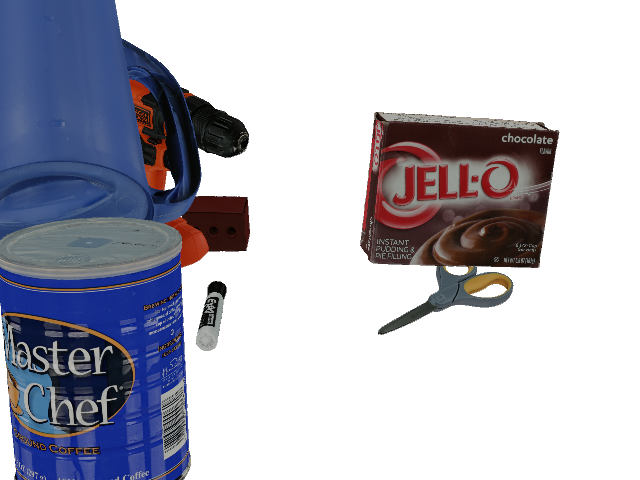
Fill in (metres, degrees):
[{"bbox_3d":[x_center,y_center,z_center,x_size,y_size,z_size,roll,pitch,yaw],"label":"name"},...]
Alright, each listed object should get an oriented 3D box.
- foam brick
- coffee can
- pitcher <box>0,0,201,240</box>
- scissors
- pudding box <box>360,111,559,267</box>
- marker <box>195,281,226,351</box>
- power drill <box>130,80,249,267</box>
[{"bbox_3d":[-0.128,-0.021,1.307,0.078,0.053,0.051,0,27,4],"label":"foam brick"},{"bbox_3d":[-0.127,0.067,0.609,0.103,0.140,0.103,-1,16,0],"label":"coffee can"},{"bbox_3d":[-0.188,-0.111,0.774,0.145,0.243,0.149,-21,-31,17],"label":"pitcher"},{"bbox_3d":[0.122,0.054,1.165,0.201,0.016,0.096,-9,41,-31],"label":"scissors"},{"bbox_3d":[0.086,-0.032,0.668,0.113,0.090,0.039,1,19,-11],"label":"pudding box"},{"bbox_3d":[-0.100,0.068,0.992,0.020,0.020,0.121,0,21,0],"label":"marker"},{"bbox_3d":[-0.152,-0.069,1.107,0.185,0.188,0.057,25,35,30],"label":"power drill"}]
